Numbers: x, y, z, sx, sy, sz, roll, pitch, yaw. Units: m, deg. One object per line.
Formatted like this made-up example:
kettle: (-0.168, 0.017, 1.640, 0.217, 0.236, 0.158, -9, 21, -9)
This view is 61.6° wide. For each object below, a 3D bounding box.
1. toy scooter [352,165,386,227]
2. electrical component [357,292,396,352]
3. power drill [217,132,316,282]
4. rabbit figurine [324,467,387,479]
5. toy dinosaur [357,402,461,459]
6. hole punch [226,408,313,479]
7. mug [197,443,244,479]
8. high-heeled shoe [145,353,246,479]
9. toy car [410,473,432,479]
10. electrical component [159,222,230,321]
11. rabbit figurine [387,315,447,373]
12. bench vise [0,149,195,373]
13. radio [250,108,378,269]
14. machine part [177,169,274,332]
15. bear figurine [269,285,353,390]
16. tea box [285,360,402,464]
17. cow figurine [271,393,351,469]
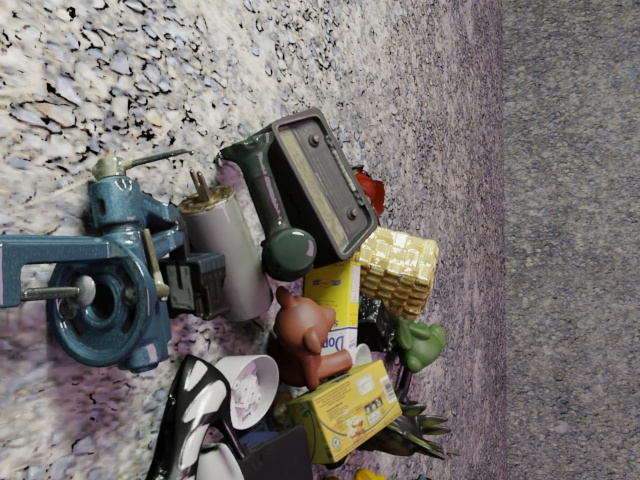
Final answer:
toy scooter: (0.092, -0.091, 1.098, 0.183, 0.075, 0.135, 55, 43, -50)
electrical component: (0.068, 0.151, 0.999, 0.134, 0.115, 0.058, 61, 35, -40)
power drill: (-0.074, -0.037, 0.741, 0.232, 0.086, 0.207, -165, -120, -77)
rabbit figurine: (0.078, 0.491, 0.944, 0.121, 0.173, 0.162, 47, 53, -45)
toy dinosaur: (0.150, 0.374, 1.054, 0.470, 0.199, 0.105, 41, 56, -51)
hole punch: (-0.084, 0.312, 0.761, 0.116, 0.092, 0.142, -19, 114, -35)
mug: (-0.141, 0.313, 0.659, 0.109, 0.081, 0.107, -8, 83, -50)
high-heeled shoe: (-0.190, 0.238, 0.591, 0.249, 0.086, 0.145, -30, 82, -40)
toy car: (0.226, 0.640, 1.274, 0.109, 0.103, 0.161, -42, 114, -55)
electrical component: (-0.155, 0.035, 0.643, 0.048, 0.075, 0.119, -17, 101, -59)
rabbit figurine: (0.198, 0.218, 1.272, 0.159, 0.121, 0.170, -35, 101, -49)
bench vise: (-0.212, 0.020, 0.491, 0.240, 0.129, 0.223, 2, 88, -68)
radio: (-0.006, -0.083, 0.840, 0.131, 0.073, 0.229, -37, 104, -46)
machine part: (-0.120, 0.019, 0.702, 0.079, 0.079, 0.242, -53, 134, -48)
bear figurine: (-0.013, 0.136, 0.789, 0.132, 0.120, 0.195, -23, 150, -29)
tea box: (0.040, 0.261, 0.827, 0.169, 0.068, 0.098, -12, 79, -45)
cow figurine: (-0.014, 0.311, 0.862, 0.068, 0.098, 0.167, -60, 139, -34)
